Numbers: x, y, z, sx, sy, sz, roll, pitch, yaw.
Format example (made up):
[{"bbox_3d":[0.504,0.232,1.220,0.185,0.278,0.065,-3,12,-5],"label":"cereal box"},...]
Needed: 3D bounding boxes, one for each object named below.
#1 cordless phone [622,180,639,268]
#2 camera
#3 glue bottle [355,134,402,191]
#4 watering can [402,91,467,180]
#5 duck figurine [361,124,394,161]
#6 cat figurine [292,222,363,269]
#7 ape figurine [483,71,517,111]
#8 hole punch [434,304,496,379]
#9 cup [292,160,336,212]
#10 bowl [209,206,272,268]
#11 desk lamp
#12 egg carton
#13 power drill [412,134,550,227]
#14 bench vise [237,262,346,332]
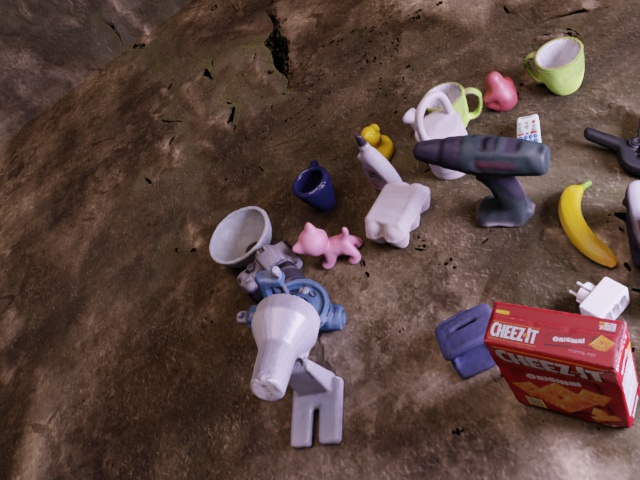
[{"bbox_3d":[0.512,-0.053,0.872,0.094,0.186,0.147,-13,50,25],"label":"cordless phone"},{"bbox_3d":[-0.095,0.083,1.228,0.143,0.101,0.136,-42,44,-2],"label":"camera"},{"bbox_3d":[0.116,-0.168,1.238,0.077,0.174,0.037,20,68,42],"label":"glue bottle"},{"bbox_3d":[0.241,-0.223,1.184,0.172,0.195,0.101,9,62,38],"label":"watering can"},{"bbox_3d":[0.124,-0.224,1.341,0.077,0.086,0.104,-4,54,32],"label":"duck figurine"},{"bbox_3d":[0.011,0.004,1.209,0.127,0.118,0.067,-15,49,23],"label":"cat figurine"},{"bbox_3d":[0.387,-0.330,1.246,0.077,0.092,0.076,-32,44,8],"label":"ape figurine"},{"bbox_3d":[0.245,0.158,0.948,0.108,0.091,0.101,-30,45,10],"label":"hole punch"},{"bbox_3d":[-0.003,-0.120,1.335,0.091,0.095,0.118,-13,50,25],"label":"cup"},{"bbox_3d":[-0.176,0.005,1.364,0.167,0.075,0.167,-18,48,21],"label":"bowl"},{"bbox_3d":[-0.043,0.226,0.996,0.117,0.214,0.203,-17,48,22],"label":"desk lamp"},{"bbox_3d":[0.161,-0.056,1.192,0.107,0.070,0.150,14,64,40],"label":"egg carton"},{"bbox_3d":[0.304,-0.112,1.041,0.228,0.209,0.076,-1,56,33],"label":"power drill"},{"bbox_3d":[-0.081,0.133,1.092,0.207,0.220,0.121,-27,45,13],"label":"bench vise"}]
